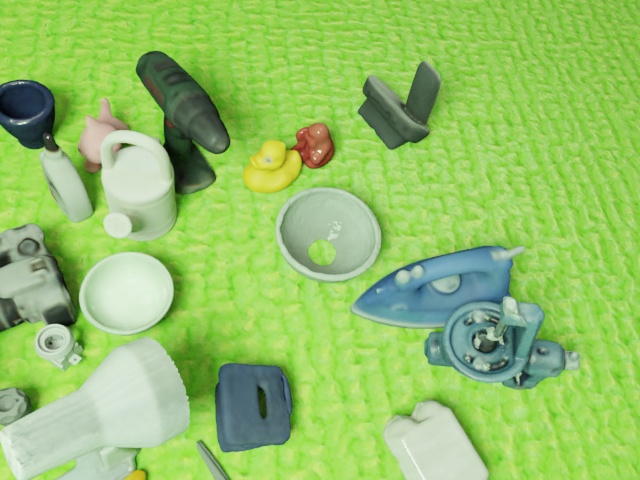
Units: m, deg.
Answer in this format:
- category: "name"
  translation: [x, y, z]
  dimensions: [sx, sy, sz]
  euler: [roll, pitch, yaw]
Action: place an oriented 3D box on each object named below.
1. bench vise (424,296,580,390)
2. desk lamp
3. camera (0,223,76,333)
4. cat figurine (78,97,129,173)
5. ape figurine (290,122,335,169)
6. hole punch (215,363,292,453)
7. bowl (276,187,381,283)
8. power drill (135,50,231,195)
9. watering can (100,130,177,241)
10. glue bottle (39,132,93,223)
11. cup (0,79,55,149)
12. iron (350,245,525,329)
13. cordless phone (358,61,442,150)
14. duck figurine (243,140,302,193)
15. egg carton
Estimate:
- category: "bench vise"
  translation: [0.273, 0.132, 0.802]
  dimensions: [0.208, 0.219, 0.121]
  euler: [-3, 62, -14]
- category: "desk lamp"
  translation: [-0.253, 0.217, 0.642]
  dimensions: [0.204, 0.213, 0.117]
  euler: [-28, 70, -25]
- category: "camera"
  translation: [-0.416, 0.061, 0.761]
  dimensions: [0.137, 0.101, 0.143]
  euler: [-25, 69, -23]
- category: "cat figurine"
  translation: [-0.339, -0.162, 0.895]
  dimensions: [0.067, 0.117, 0.128]
  euler: [2, 60, -11]
- category: "ape figurine"
  translation: [-0.008, -0.169, 0.986]
  dimensions: [0.076, 0.092, 0.078]
  euler: [3, 60, -11]
- category: "hole punch"
  translation: [-0.086, 0.215, 0.751]
  dimensions: [0.101, 0.091, 0.108]
  euler: [-3, 62, -14]
- category: "bowl"
  translation: [0.008, 0.003, 0.902]
  dimensions: [0.167, 0.074, 0.167]
  euler: [5, 60, -9]
- category: "power drill"
  translation: [-0.204, -0.166, 0.873]
  dimensions: [0.076, 0.208, 0.229]
  euler: [-28, 70, -24]
- category: "watering can"
  translation: [-0.259, -0.080, 0.821]
  dimensions: [0.101, 0.194, 0.172]
  euler: [-7, 62, -16]
- category: "glue bottle"
  translation: [-0.370, -0.096, 0.818]
  dimensions: [0.078, 0.173, 0.037]
  euler: [44, 62, 14]
- category: "cup"
  translation: [-0.469, -0.188, 0.894]
  dimensions: [0.118, 0.095, 0.091]
  euler: [2, 61, -11]
- category: "iron"
  translation: [0.181, 0.060, 0.869]
  dimensions: [0.259, 0.141, 0.118]
  euler: [-9, 63, -17]
- category: "cordless phone"
  translation: [0.150, -0.267, 1.022]
  dimensions: [0.094, 0.185, 0.147]
  euler: [-34, 72, -26]
- category: "duck figurine"
  translation: [-0.076, -0.133, 0.954]
  dimensions: [0.105, 0.086, 0.077]
  euler: [-23, 68, -23]
- category: "egg carton"
  translation: [0.156, 0.296, 0.771]
  dimensions: [0.107, 0.069, 0.150]
  euler: [-23, 68, -23]
